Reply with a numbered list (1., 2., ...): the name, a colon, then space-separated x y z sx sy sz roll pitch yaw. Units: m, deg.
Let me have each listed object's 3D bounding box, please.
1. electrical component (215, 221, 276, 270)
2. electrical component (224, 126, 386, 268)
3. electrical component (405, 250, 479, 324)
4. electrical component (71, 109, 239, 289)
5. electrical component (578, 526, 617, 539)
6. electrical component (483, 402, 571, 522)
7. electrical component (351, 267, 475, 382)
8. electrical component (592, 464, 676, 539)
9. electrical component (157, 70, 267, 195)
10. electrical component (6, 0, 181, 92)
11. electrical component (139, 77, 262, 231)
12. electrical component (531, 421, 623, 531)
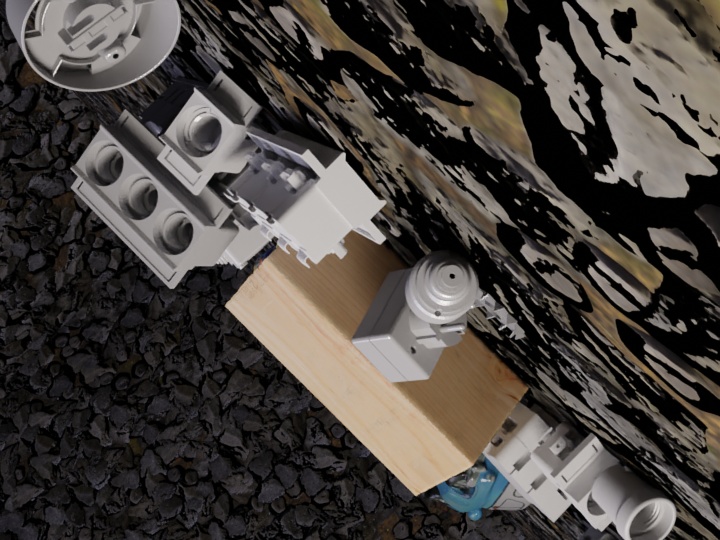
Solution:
1. electrical component: -0.110 -0.045 1.030 0.061 0.096 0.062 49 174 -3
2. electrical component: -0.041 -0.049 0.714 0.078 0.063 0.121 48 173 -25
3. electrical component: 0.048 0.008 0.616 0.040 0.040 0.078 44 173 4
4. electrical component: -0.157 -0.055 0.839 0.121 0.078 0.063 43 -165 17
5. electrical component: 0.288 0.368 1.182 0.150 0.089 0.062 45 174 -1
6. electrical component: 0.139 0.147 0.857 0.089 0.055 0.050 48 173 -28
7. electrical component: 0.046 0.035 0.727 0.077 0.065 0.047 -12 129 47
8. electrical component: 0.184 0.158 0.726 0.040 0.040 0.046 49 179 -31
9. electrical component: -0.103 -0.098 0.778 0.042 0.081 0.064 44 -164 13
10. electrical component: -0.174 -0.163 0.694 0.064 0.099 0.099 48 177 33
11. electrical component: -0.123 -0.101 0.917 0.105 0.060 0.186 48 173 -23
12. electrical component: 0.162 0.147 0.782 0.081 0.042 0.064 51 175 -39
